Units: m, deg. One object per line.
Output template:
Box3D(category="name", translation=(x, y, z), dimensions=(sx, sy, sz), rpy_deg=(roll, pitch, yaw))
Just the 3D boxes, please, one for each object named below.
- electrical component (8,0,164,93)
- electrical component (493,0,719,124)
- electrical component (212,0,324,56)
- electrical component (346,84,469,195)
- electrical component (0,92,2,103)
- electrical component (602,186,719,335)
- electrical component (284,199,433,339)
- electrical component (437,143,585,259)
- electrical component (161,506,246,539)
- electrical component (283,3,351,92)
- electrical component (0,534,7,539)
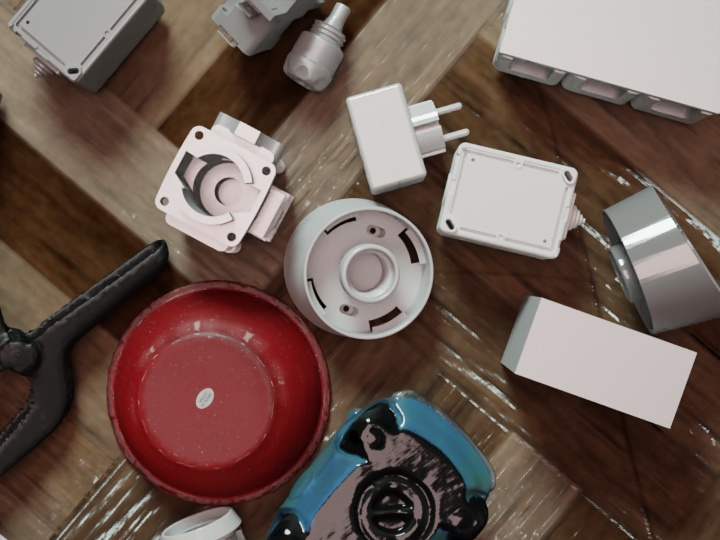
Box3D(category="electrical component", translation=(-0.190, -0.168, 0.741), dimensions=(0.062, 0.061, 0.096), rpy_deg=(40, 91, 1))
Box3D(category="electrical component", translation=(0.176, -0.164, 0.733), dimensions=(0.150, 0.062, 0.089), rpy_deg=(16, 90, 1))
Box3D(category="electrical component", translation=(-0.063, -0.182, 0.733), dimensions=(0.042, 0.081, 0.064), rpy_deg=(47, 120, 2))
Box3D(category="electrical component", translation=(0.036, -0.094, 0.743), dimensions=(0.077, 0.047, 0.065), rpy_deg=(-16, 90, 1))
Box3D(category="electrical component", translation=(-0.307, -0.112, 0.744), dimensions=(0.096, 0.061, 0.061), rpy_deg=(18, 90, 1))
Box3D(category="electrical component", translation=(0.204, -0.007, 0.717), dimensions=(0.064, 0.099, 0.099), rpy_deg=(-22, 90, 7))
Box3D(category="electrical component", translation=(0.000, 0.000, 0.749), dimensions=(0.099, 0.064, 0.099), rpy_deg=(-1, 95, -12))
Box3D(category="electrical component", translation=(0.105, -0.044, 0.735), dimensions=(0.096, 0.061, 0.061), rpy_deg=(13, 90, 1))
Box3D(category="electrical component", translation=(-0.104, 0.200, 0.743), dimensions=(0.078, 0.058, 0.057), rpy_deg=(-18, 92, 2))
Box3D(category="electrical component", translation=(-0.026, -0.157, 0.751), dimensions=(0.035, 0.035, 0.061), rpy_deg=(29, 88, 1))
Box3D(category="electrical component", translation=(-0.273, 0.214, 0.747), dimensions=(0.078, 0.058, 0.057), rpy_deg=(42, 94, 1))
